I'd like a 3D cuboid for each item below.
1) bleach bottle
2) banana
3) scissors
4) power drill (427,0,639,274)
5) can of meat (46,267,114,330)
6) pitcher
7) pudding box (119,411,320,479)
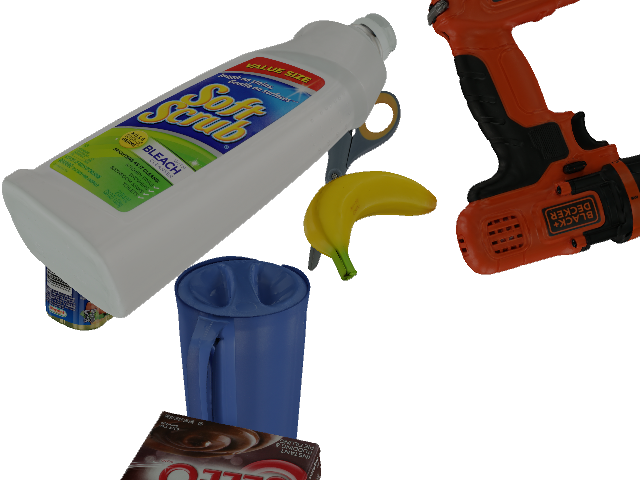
[{"bbox_3d":[-0.054,-0.064,0.627,0.103,0.068,0.250,32,59,31],"label":"bleach bottle"},{"bbox_3d":[0.035,-0.023,0.852,0.037,0.069,0.197,-36,0,32],"label":"banana"},{"bbox_3d":[0.034,-0.070,1.064,0.096,0.202,0.016,-2,-11,2],"label":"scissors"},{"bbox_3d":[0.157,-0.086,0.673,0.184,0.187,0.057,-16,-1,-5],"label":"power drill"},{"bbox_3d":[-0.180,0.014,0.872,0.057,0.084,0.102,19,30,19],"label":"can of meat"},{"bbox_3d":[-0.084,0.150,1.087,0.149,0.243,0.145,-11,27,-24],"label":"pitcher"},{"bbox_3d":[-0.065,0.158,0.672,0.113,0.039,0.090,8,30,14],"label":"pudding box"}]
